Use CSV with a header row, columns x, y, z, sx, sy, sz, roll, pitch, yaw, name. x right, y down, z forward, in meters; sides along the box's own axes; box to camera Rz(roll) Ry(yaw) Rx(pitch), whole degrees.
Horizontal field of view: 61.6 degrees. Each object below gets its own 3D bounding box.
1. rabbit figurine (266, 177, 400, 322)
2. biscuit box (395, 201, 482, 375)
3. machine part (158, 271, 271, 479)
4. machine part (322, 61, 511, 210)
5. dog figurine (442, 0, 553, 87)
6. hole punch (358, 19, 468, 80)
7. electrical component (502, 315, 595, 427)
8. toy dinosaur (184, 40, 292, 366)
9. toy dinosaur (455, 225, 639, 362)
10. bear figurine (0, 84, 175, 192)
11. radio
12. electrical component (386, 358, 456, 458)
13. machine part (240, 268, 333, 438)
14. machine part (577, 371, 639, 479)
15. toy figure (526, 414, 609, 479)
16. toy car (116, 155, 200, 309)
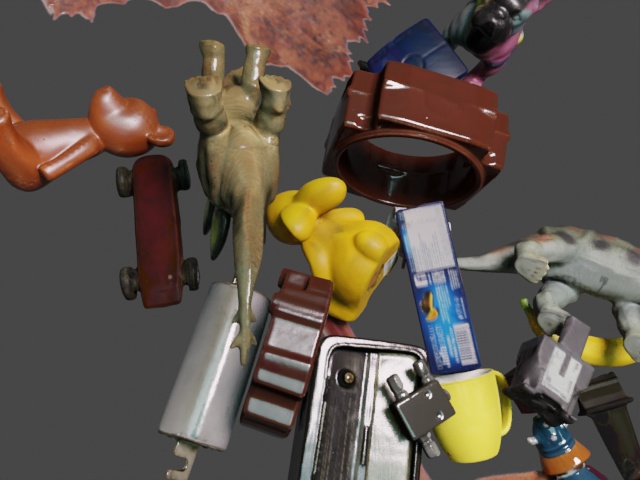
x,y,z,sx,sy,sz,roll,pitch,yaw,name
-0.001,-0.002,0.644,0.173,0.162,0.122,35,78,22,rabbit figurine
0.143,0.057,0.650,0.059,0.063,0.202,-13,89,13,biscuit box
-0.112,0.137,0.592,0.079,0.079,0.243,17,66,-5,machine part
0.112,-0.114,0.669,0.201,0.201,0.087,16,69,-6,machine part
0.262,-0.327,0.777,0.108,0.219,0.191,41,67,1,dog figurine
0.139,-0.244,0.790,0.116,0.092,0.142,-32,82,-17,hole punch
0.272,0.145,0.625,0.075,0.047,0.119,33,60,0,electrical component
-0.089,-0.087,0.593,0.105,0.198,0.472,1,36,-8,toy dinosaur
0.360,0.043,0.708,0.405,0.131,0.192,23,30,12,toy dinosaur
-0.286,-0.137,0.635,0.196,0.131,0.120,-26,46,-13,bear figurine
0.038,0.224,0.590,0.131,0.073,0.229,12,66,-8,radio
0.111,0.179,0.572,0.063,0.021,0.094,-23,76,-19,electrical component
-0.038,0.119,0.566,0.056,0.179,0.179,17,67,-2,machine part
0.372,0.240,0.677,0.084,0.039,0.139,-6,69,-20,machine part
0.298,0.278,0.635,0.064,0.057,0.154,-19,70,-23,toy figure
-0.194,-0.013,0.645,0.089,0.053,0.202,-9,67,-10,toy car
